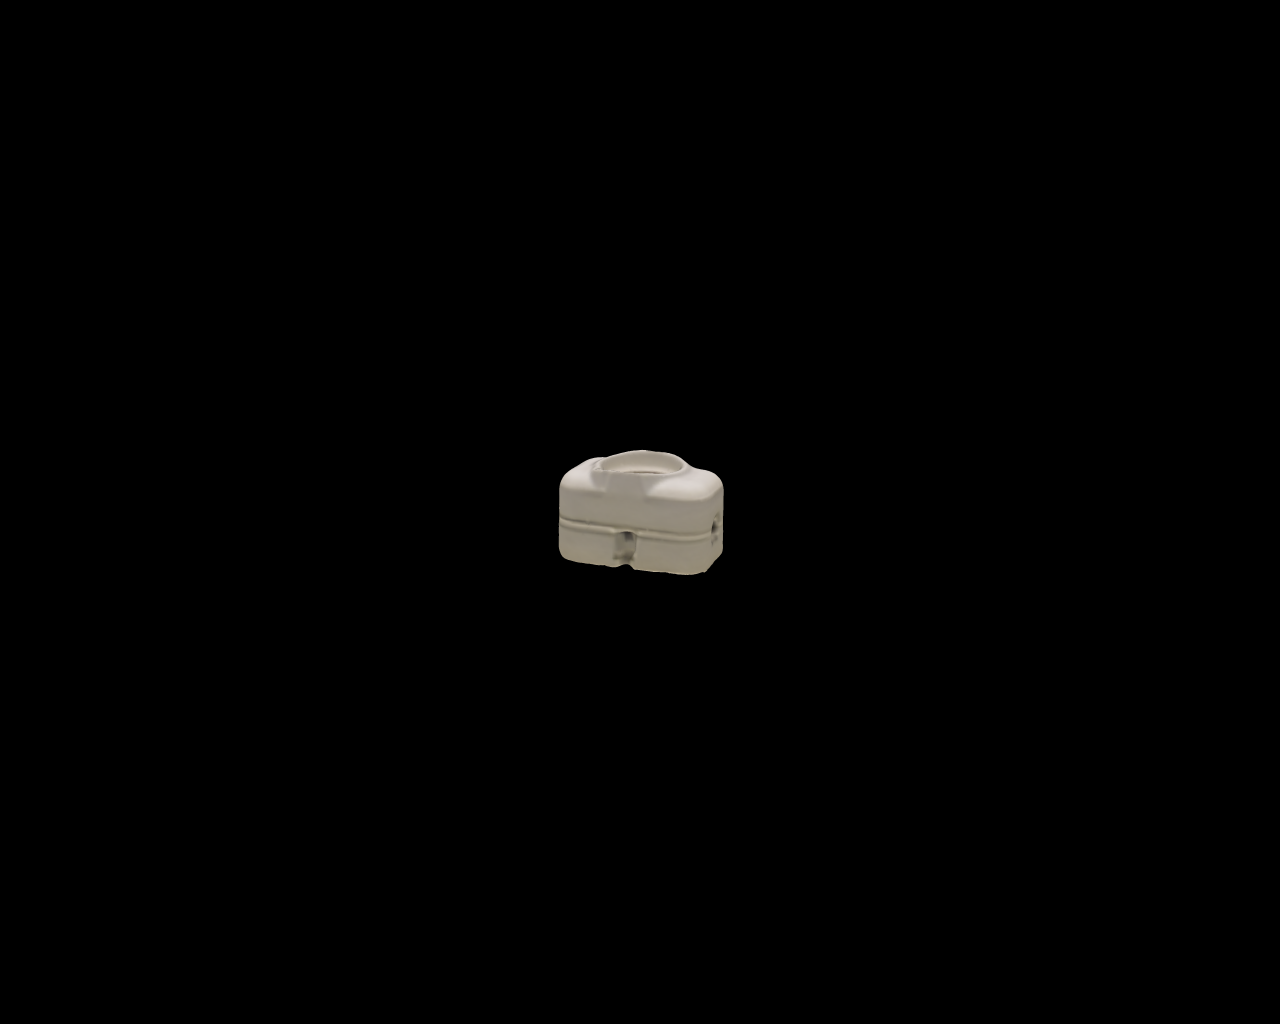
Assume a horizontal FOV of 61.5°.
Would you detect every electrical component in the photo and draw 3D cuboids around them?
[{"bbox_3d":[0.001,-0.003,0.650,0.095,0.059,0.054,7,20,20],"label":"electrical component"}]
